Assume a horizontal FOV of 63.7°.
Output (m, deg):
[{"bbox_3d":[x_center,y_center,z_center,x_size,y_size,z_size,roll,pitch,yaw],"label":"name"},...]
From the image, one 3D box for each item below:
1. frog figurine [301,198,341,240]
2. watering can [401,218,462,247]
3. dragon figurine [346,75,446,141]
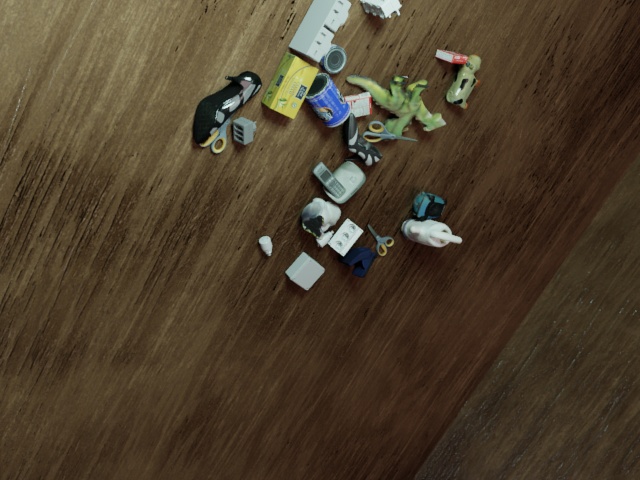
[{"bbox_3d":[0.006,-0.093,1.854,0.163,0.122,0.134,-55,138,-46],"label":"frog figurine"},{"bbox_3d":[0.422,-0.036,2.092,0.346,0.225,0.104,12,93,-38],"label":"watering can"},{"bbox_3d":[0.260,-0.450,1.798,0.410,0.125,0.237,0,125,-17],"label":"dragon figurine"}]
